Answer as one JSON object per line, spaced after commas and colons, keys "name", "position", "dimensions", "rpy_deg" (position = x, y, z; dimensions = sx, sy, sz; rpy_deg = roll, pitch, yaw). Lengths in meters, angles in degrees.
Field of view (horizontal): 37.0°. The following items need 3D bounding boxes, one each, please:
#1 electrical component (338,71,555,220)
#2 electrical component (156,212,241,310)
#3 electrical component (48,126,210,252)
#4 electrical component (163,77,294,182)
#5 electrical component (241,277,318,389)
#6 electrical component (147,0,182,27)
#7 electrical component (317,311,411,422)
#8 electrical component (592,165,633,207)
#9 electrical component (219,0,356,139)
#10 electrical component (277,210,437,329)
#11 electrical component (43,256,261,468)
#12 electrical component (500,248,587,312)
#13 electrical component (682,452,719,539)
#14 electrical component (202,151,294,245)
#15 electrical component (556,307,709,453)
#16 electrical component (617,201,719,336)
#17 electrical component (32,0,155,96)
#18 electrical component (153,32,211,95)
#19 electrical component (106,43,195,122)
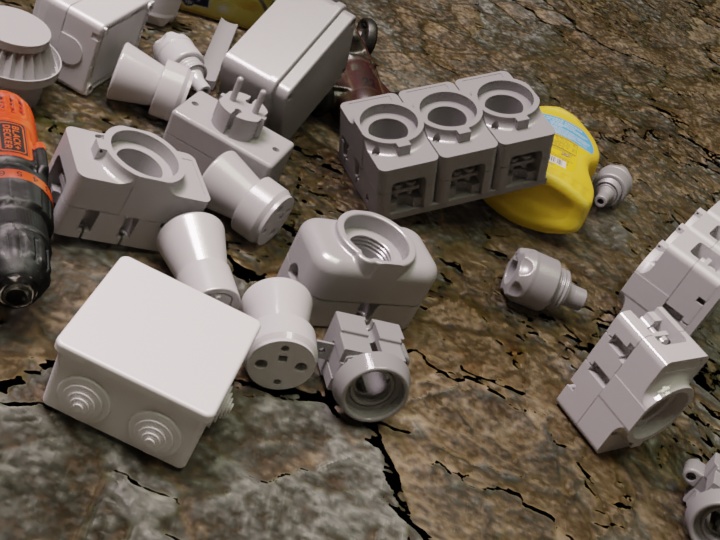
{"name": "electrical component", "position": [0.068, -0.104, 0.860], "dimensions": [0.150, 0.061, 0.089], "rpy_deg": [-14, 48, -16]}
{"name": "electrical component", "position": [-0.098, 0.002, 0.668], "dimensions": [0.044, 0.044, 0.065], "rpy_deg": [4, 45, -32]}
{"name": "electrical component", "position": [-0.147, -0.052, 0.680], "dimensions": [0.089, 0.055, 0.050], "rpy_deg": [10, 39, -36]}
{"name": "electrical component", "position": [-0.091, -0.104, 0.782], "dimensions": [0.083, 0.075, 0.047], "rpy_deg": [30, 33, 3]}
{"name": "electrical component", "position": [-0.049, 0.038, 0.649], "dimensions": [0.045, 0.045, 0.055], "rpy_deg": [15, 36, -19]}
{"name": "electrical component", "position": [-0.172, -0.245, 0.925], "dimensions": [0.043, 0.062, 0.043], "rpy_deg": [19, 35, -14]}
{"name": "electrical component", "position": [0.004, 0.060, 0.659], "dimensions": [0.066, 0.048, 0.055], "rpy_deg": [13, 28, -21]}
{"name": "electrical component", "position": [0.235, -0.075, 1.014], "dimensions": [0.035, 0.035, 0.061], "rpy_deg": [34, 36, 9]}
{"name": "electrical component", "position": [-0.057, -0.161, 0.850], "dimensions": [0.057, 0.078, 0.113], "rpy_deg": [30, 59, 8]}
{"name": "electrical component", "position": [0.000, 0.000, 0.722], "dimensions": [0.095, 0.059, 0.053], "rpy_deg": [5, 40, -31]}
{"name": "electrical component", "position": [-0.113, 0.050, 0.585], "dimensions": [0.100, 0.048, 0.099], "rpy_deg": [26, 33, -3]}
{"name": "electrical component", "position": [0.143, 0.012, 0.823], "dimensions": [0.062, 0.043, 0.043], "rpy_deg": [22, 34, -10]}
{"name": "electrical component", "position": [0.237, 0.156, 0.697], "dimensions": [0.066, 0.048, 0.055], "rpy_deg": [34, 27, 9]}
{"name": "electrical component", "position": [-0.080, -0.049, 0.745], "dimensions": [0.055, 0.045, 0.045], "rpy_deg": [36, 34, 10]}
{"name": "electrical component", "position": [0.185, 0.077, 0.723], "dimensions": [0.050, 0.089, 0.055], "rpy_deg": [-4, 45, -38]}
{"name": "electrical component", "position": [0.271, 0.005, 0.881], "dimensions": [0.062, 0.089, 0.150], "rpy_deg": [39, 35, 16]}
{"name": "electrical component", "position": [-0.206, -0.187, 0.823], "dimensions": [0.061, 0.061, 0.096], "rpy_deg": [30, 33, 2]}
{"name": "electrical component", "position": [-0.139, -0.161, 0.862], "dimensions": [0.035, 0.035, 0.061], "rpy_deg": [-10, 51, -43]}
{"name": "electrical component", "position": [-0.158, -0.140, 0.811], "dimensions": [0.055, 0.045, 0.045], "rpy_deg": [20, 34, -13]}
